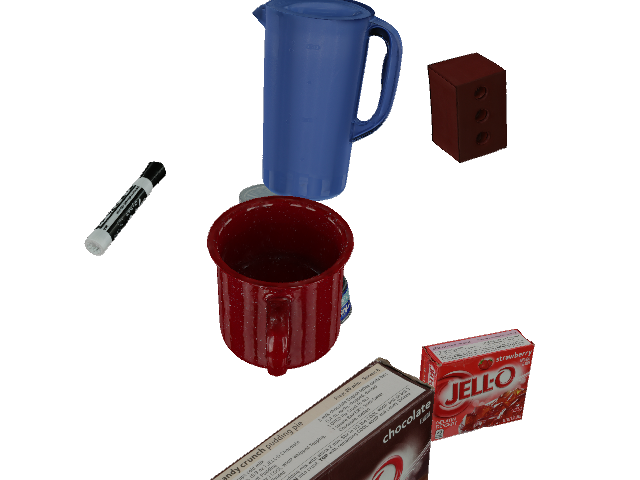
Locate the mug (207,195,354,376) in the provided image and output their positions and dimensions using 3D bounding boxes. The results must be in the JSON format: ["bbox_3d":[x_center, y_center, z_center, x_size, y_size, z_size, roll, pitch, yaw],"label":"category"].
[{"bbox_3d":[-0.026,0.038,0.691,0.093,0.081,0.117,-1,39,-3],"label":"mug"}]

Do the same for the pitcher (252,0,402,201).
[{"bbox_3d":[0.000,-0.175,1.319,0.144,0.243,0.149,-9,28,-29],"label":"pitcher"}]

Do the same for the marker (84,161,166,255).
[{"bbox_3d":[-0.172,-0.032,0.955,0.020,0.020,0.121,0,39,28],"label":"marker"}]

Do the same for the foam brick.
[{"bbox_3d":[0.132,-0.120,0.955,0.053,0.078,0.051,-19,34,-16],"label":"foam brick"}]

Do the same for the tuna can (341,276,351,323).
[{"bbox_3d":[-0.012,0.061,1.114,0.086,0.034,0.086,-7,27,3],"label":"tuna can"}]

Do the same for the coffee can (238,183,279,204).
[{"bbox_3d":[-0.066,0.002,1.512,0.103,0.140,0.103,3,24,-2],"label":"coffee can"}]

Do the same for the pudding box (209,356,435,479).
[{"bbox_3d":[0.002,0.118,0.479,0.039,0.090,0.113,28,44,33],"label":"pudding box"}]

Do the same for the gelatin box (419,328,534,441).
[{"bbox_3d":[0.121,0.114,0.843,0.089,0.073,0.030,-9,29,-22],"label":"gelatin box"}]
